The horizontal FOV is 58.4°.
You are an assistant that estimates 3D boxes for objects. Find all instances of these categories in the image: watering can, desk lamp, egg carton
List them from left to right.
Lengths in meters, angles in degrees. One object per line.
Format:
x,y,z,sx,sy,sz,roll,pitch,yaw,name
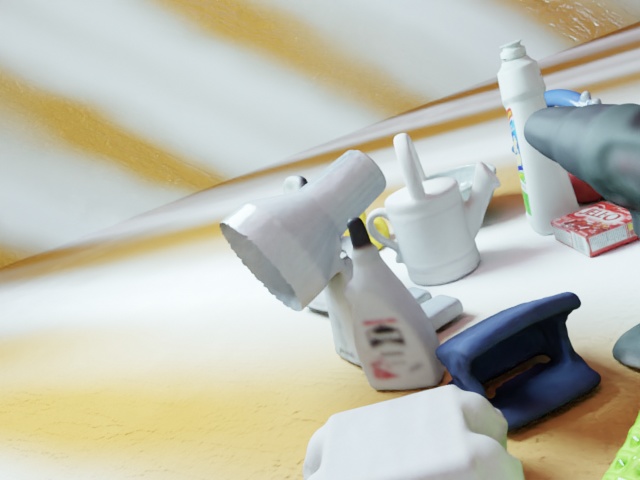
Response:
0.022,0.025,0.615,0.204,0.214,0.117,-27,17,-22,desk lamp
0.058,0.159,0.385,0.150,0.069,0.107,-18,16,10,egg carton
0.144,-0.050,0.751,0.173,0.194,0.101,-21,16,-3,watering can

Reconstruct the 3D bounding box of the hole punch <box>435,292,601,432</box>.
0.152,0.086,0.471,0.109,0.091,0.101,-23,16,-10,hole punch

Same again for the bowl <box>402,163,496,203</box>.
0.212,-0.062,0.932,0.167,0.075,0.167,-19,16,6,bowl

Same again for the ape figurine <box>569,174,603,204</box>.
0.382,-0.104,0.823,0.076,0.092,0.077,-21,16,0,ape figurine

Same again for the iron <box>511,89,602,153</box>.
0.434,-0.200,0.990,0.119,0.141,0.257,-23,16,-10,iron

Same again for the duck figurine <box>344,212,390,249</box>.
0.066,-0.023,0.963,0.105,0.086,0.077,-31,19,-34,duck figurine

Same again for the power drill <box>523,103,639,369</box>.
0.250,-0.002,0.423,0.076,0.209,0.229,-25,16,-14,power drill

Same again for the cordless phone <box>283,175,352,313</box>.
0.007,0.003,0.763,0.094,0.185,0.147,-30,18,-31,cordless phone

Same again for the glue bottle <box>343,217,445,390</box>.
0.057,0.059,0.531,0.078,0.173,0.037,-13,17,25,glue bottle
